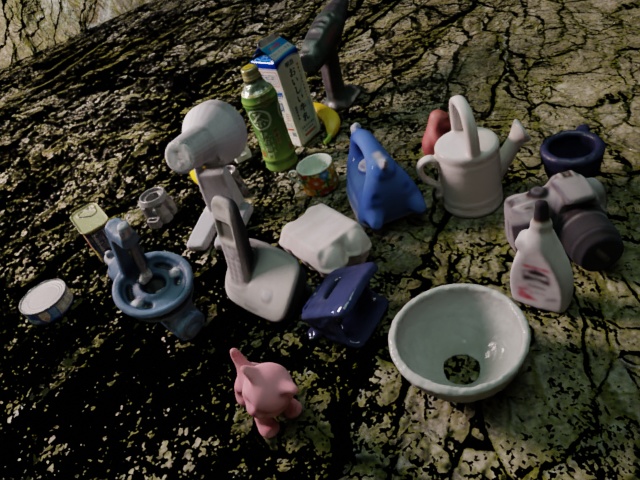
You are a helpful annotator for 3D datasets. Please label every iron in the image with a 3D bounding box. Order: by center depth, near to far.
[{"bbox_3d":[0.089,-0.133,1.001,0.118,0.142,0.257,-21,39,-3],"label":"iron"}]

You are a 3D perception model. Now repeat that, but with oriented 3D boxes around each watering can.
[{"bbox_3d":[0.240,-0.142,0.909,0.173,0.194,0.100,-28,40,-11],"label":"watering can"}]

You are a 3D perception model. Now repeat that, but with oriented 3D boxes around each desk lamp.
[{"bbox_3d":[-0.198,-0.122,1.044,0.117,0.214,0.203,-4,41,17],"label":"desk lamp"}]

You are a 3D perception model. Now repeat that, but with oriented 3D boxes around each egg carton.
[{"bbox_3d":[0.009,0.003,0.929,0.107,0.069,0.149,-37,42,-22],"label":"egg carton"}]

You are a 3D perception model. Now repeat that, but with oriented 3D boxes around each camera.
[{"bbox_3d":[0.346,-0.024,0.801,0.143,0.101,0.136,-15,39,4],"label":"camera"}]

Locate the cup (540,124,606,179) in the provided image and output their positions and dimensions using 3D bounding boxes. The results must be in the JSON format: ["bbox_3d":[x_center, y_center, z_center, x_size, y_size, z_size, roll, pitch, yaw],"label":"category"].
[{"bbox_3d":[0.397,-0.118,0.897,0.091,0.095,0.118,12,48,33],"label":"cup"}]

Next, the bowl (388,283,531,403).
[{"bbox_3d":[0.171,0.136,0.702,0.167,0.075,0.167,-11,39,9],"label":"bowl"}]

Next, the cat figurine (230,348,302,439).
[{"bbox_3d":[-0.073,0.180,0.713,0.067,0.118,0.127,-35,41,-19],"label":"cat figurine"}]

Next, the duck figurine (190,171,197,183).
[{"bbox_3d":[-0.253,-0.177,1.234,0.077,0.086,0.104,-17,39,2],"label":"duck figurine"}]

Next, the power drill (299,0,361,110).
[{"bbox_3d":[0.030,-0.417,1.307,0.075,0.209,0.230,5,45,27],"label":"power drill"}]

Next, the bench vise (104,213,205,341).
[{"bbox_3d":[-0.288,0.050,0.871,0.206,0.220,0.122,6,45,28],"label":"bench vise"}]

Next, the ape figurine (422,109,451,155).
[{"bbox_3d":[0.225,-0.199,1.064,0.076,0.092,0.078,-3,41,19],"label":"ape figurine"}]

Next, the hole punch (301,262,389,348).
[{"bbox_3d":[0.029,0.085,0.806,0.100,0.091,0.109,11,47,31],"label":"hole punch"}]

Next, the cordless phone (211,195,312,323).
[{"bbox_3d":[-0.098,0.024,0.853,0.147,0.185,0.094,18,51,37],"label":"cordless phone"}]

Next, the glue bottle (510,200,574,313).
[{"bbox_3d":[0.278,0.018,0.721,0.077,0.173,0.037,13,48,33],"label":"glue bottle"}]
